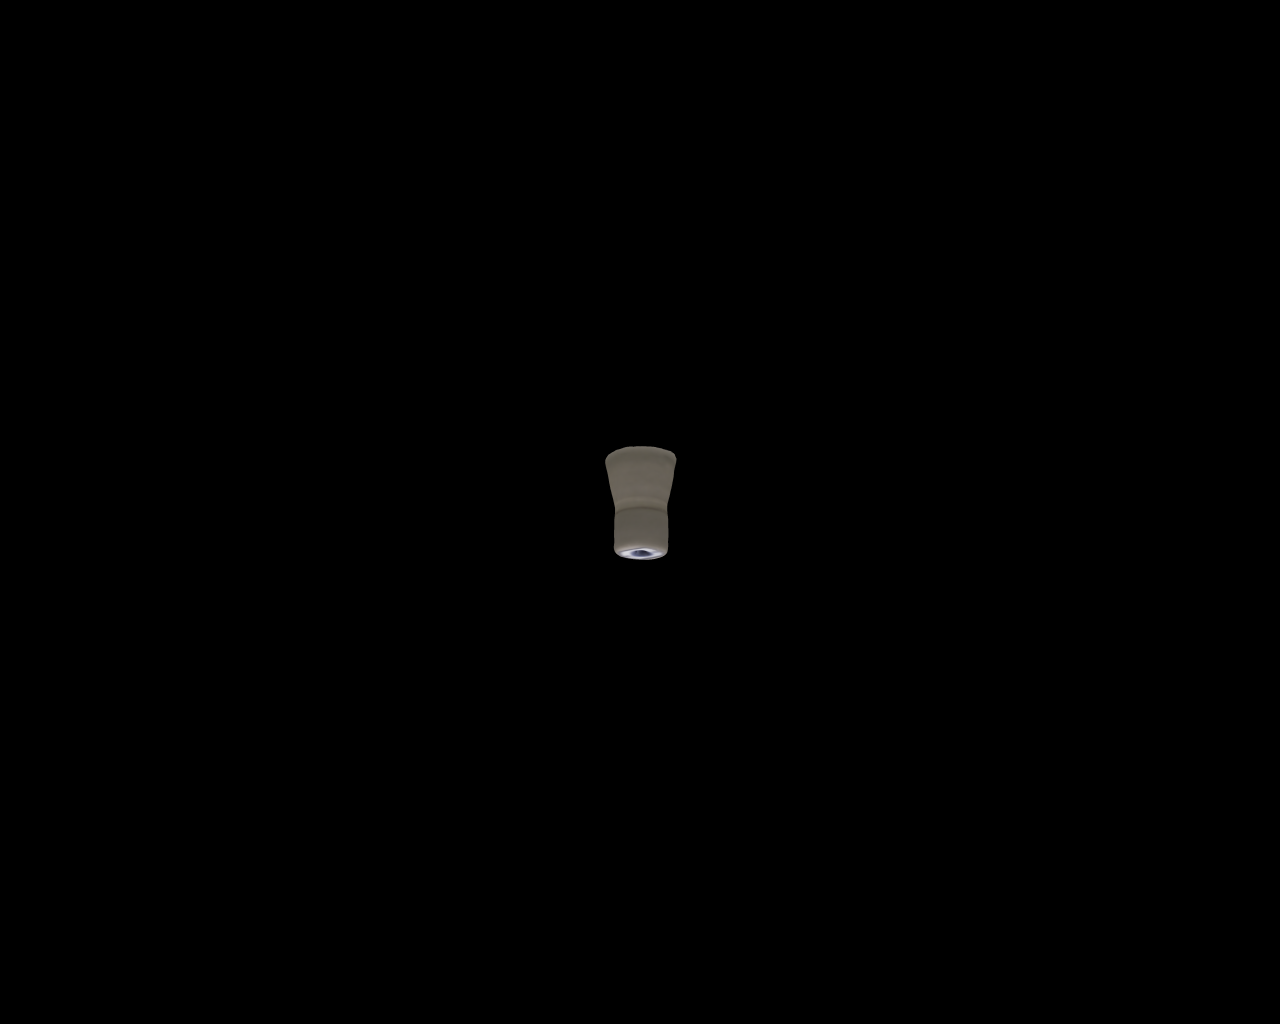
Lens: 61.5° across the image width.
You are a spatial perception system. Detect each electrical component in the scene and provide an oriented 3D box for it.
[{"bbox_3d":[0.001,-0.003,0.650,0.044,0.065,0.044,0,-18,0],"label":"electrical component"}]
